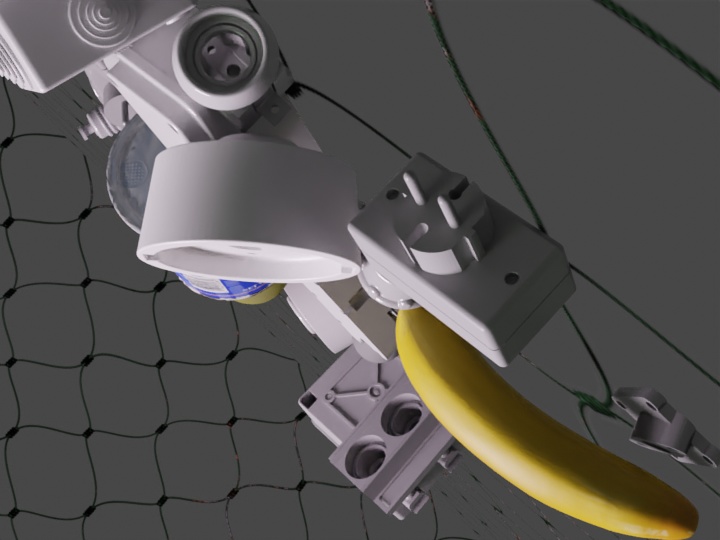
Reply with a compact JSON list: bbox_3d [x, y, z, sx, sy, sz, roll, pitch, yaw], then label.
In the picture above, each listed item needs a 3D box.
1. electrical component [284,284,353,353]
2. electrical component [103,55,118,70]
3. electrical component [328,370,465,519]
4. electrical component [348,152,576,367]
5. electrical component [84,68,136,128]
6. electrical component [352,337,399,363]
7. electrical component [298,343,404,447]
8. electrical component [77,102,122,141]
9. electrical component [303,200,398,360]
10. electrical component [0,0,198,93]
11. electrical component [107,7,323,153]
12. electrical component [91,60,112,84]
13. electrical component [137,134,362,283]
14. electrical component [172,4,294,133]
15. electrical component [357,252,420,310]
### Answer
[{"bbox_3d":[-0.026,0.022,0.932,0.099,0.064,0.099,54,-179,-1],"label":"electrical component"},{"bbox_3d":[-0.118,-0.123,0.634,0.055,0.045,0.045,38,170,32],"label":"electrical component"},{"bbox_3d":[0.045,0.122,0.811,0.079,0.121,0.063,34,170,48],"label":"electrical component"},{"bbox_3d":[0.036,-0.014,0.435,0.083,0.047,0.075,38,170,33],"label":"electrical component"},{"bbox_3d":[-0.161,-0.126,0.752,0.077,0.044,0.079,56,-160,-57],"label":"electrical component"},{"bbox_3d":[0.020,0.048,0.848,0.044,0.044,0.065,43,167,2],"label":"electrical component"},{"bbox_3d":[0.022,0.118,0.942,0.109,0.108,0.056,38,168,34],"label":"electrical component"},{"bbox_3d":[-0.180,-0.124,0.827,0.040,0.078,0.040,57,173,11],"label":"electrical component"},{"bbox_3d":[0.000,0.000,0.645,0.089,0.055,0.050,48,170,-28],"label":"electrical component"},{"bbox_3d":[-0.132,-0.125,0.510,0.048,0.100,0.100,61,166,-20],"label":"electrical component"},{"bbox_3d":[-0.077,-0.083,0.595,0.078,0.057,0.113,38,170,35],"label":"electrical component"},{"bbox_3d":[-0.155,-0.145,0.685,0.066,0.047,0.076,38,170,32],"label":"electrical component"},{"bbox_3d":[-0.052,-0.032,0.525,0.108,0.060,0.108,3,170,0],"label":"electrical component"},{"bbox_3d":[-0.060,-0.095,0.500,0.066,0.048,0.055,44,179,1],"label":"electrical component"},{"bbox_3d":[0.024,-0.010,0.528,0.048,0.048,0.062,42,162,8],"label":"electrical component"}]
